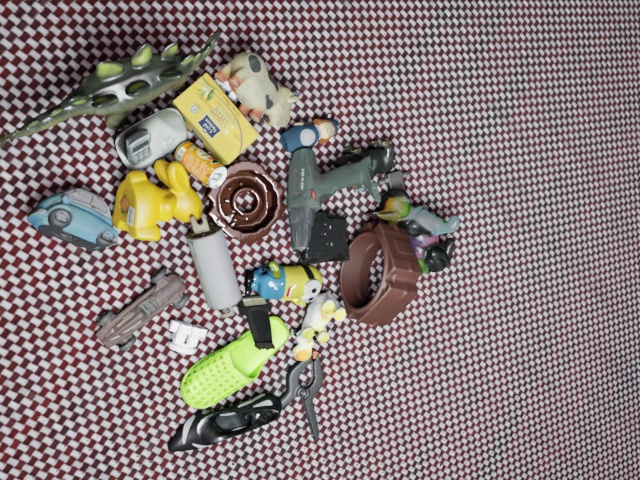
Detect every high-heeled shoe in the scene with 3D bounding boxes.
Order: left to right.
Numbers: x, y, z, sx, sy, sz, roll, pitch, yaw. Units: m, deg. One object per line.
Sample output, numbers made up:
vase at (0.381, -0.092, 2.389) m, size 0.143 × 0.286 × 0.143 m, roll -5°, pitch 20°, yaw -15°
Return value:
high-heeled shoe at (-0.199, 0.403, 1.149) m, size 0.249 × 0.145 × 0.086 m, roll -29°, pitch 104°, yaw -21°

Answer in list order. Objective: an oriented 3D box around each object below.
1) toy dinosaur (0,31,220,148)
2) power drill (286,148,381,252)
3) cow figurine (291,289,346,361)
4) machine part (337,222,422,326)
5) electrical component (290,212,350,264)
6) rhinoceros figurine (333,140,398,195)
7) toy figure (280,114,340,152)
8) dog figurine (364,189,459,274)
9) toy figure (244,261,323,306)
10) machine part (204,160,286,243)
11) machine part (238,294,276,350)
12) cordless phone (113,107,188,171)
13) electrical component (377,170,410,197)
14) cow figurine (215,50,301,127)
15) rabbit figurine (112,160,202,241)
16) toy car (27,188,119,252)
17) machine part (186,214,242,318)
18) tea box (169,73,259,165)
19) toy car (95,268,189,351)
toy dinosaur at (-0.374, -0.283, 1.000) m, size 0.471 × 0.199 × 0.105 m, roll -37°, pitch 104°, yaw -18°
power drill at (0.027, -0.100, 1.179) m, size 0.207 × 0.086 × 0.232 m, roll -13°, pitch 71°, yaw 12°
cow figurine at (-0.017, 0.195, 1.251) m, size 0.068 × 0.098 × 0.167 m, roll 31°, pitch 100°, yaw -26°
machine part at (0.126, 0.076, 1.216) m, size 0.087 × 0.201 × 0.201 m, roll 12°, pitch 44°, yaw -27°
electrical component at (-0.003, -0.004, 1.237) m, size 0.134 × 0.058 × 0.115 m, roll 0°, pitch 74°, yaw -25°
rhinoceros figurine at (0.096, -0.171, 1.281) m, size 0.190 × 0.073 × 0.112 m, roll -26°, pitch 114°, yaw -21°
toy figure at (-0.015, -0.243, 1.234) m, size 0.154 × 0.058 × 0.064 m, roll -23°, pitch 140°, yaw -22°
dog figurine at (0.217, -0.022, 1.322) m, size 0.219 × 0.108 × 0.191 m, roll 11°, pitch 92°, yaw -19°
toy figure at (-0.080, 0.092, 1.214) m, size 0.180 × 0.082 × 0.089 m, roll 6°, pitch 61°, yaw -16°
machine part at (-0.165, -0.084, 1.180) m, size 0.179 × 0.056 × 0.179 m, roll -2°, pitch 96°, yaw -23°
machine part at (-0.136, 0.180, 1.188) m, size 0.084 × 0.039 × 0.139 m, roll -4°, pitch 55°, yaw -28°
cordless phone at (-0.323, -0.206, 1.034) m, size 0.146 × 0.184 × 0.088 m, roll -34°, pitch 101°, yaw -17°
electrical component at (0.189, -0.139, 1.344) m, size 0.094 × 0.021 × 0.063 m, roll -19°, pitch 101°, yaw -22°
cow figurine at (-0.121, -0.316, 1.145) m, size 0.127 × 0.086 × 0.194 m, roll -50°, pitch 140°, yaw -12°
rabbit figurine at (-0.319, -0.082, 1.093) m, size 0.173 × 0.122 × 0.162 m, roll 2°, pitch 96°, yaw -43°
toy car at (-0.462, -0.047, 1.033) m, size 0.161 × 0.109 × 0.103 m, roll 24°, pitch 66°, yaw -32°
machine part at (-0.222, 0.058, 1.136) m, size 0.079 × 0.079 × 0.243 m, roll -21°, pitch 113°, yaw -20°
tea box at (-0.223, -0.252, 1.136) m, size 0.098 × 0.068 × 0.169 m, roll -48°, pitch 110°, yaw -14°
toy car at (-0.367, 0.145, 1.112) m, size 0.202 × 0.053 × 0.089 m, roll -39°, pitch 111°, yaw -17°
